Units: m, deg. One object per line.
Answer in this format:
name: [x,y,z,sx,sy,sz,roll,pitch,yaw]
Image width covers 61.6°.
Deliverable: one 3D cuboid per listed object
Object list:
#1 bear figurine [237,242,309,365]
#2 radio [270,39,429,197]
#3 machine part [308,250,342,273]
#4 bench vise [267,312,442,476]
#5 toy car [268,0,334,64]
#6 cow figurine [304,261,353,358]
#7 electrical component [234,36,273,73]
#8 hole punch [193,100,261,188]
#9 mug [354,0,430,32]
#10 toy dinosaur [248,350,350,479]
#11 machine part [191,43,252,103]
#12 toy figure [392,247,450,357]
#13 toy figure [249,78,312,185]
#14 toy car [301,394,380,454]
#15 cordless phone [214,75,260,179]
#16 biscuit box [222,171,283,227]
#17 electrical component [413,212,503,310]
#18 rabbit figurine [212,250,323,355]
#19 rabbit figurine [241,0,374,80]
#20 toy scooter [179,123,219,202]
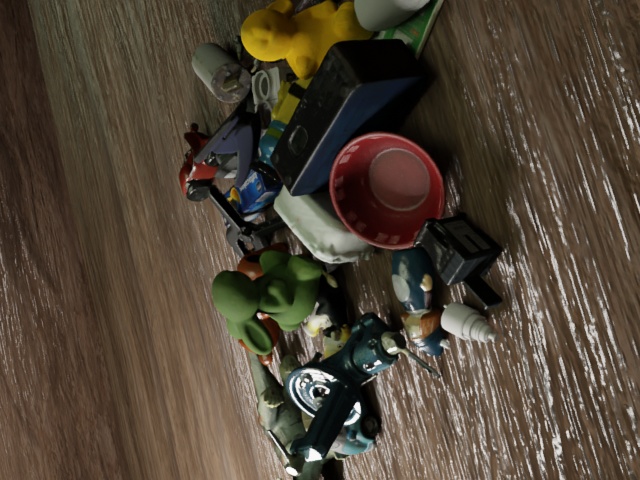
bear figurine: [-0.092,0.119,1.004,0.120,0.132,0.195,20,120,51]
radio: [0.030,-0.157,0.725,0.073,0.131,0.229,58,140,21]
machine part: [-0.002,-0.003,0.895,0.139,0.039,0.084,-131,31,-51]
bench vise: [0.027,0.218,0.755,0.224,0.241,0.128,-24,110,39]
toy car: [-0.039,-0.367,0.859,0.202,0.053,0.089,-36,64,48]
cow figurine: [0.018,0.121,0.899,0.098,0.068,0.167,-51,59,40]
electrical component: [-0.115,-0.352,0.975,0.102,0.045,0.078,50,137,35]
hole punch: [-0.134,-0.159,0.887,0.115,0.092,0.142,-48,12,19]
mug: [0.082,-0.314,0.655,0.107,0.081,0.109,-33,78,60]
toy dinosaur: [-0.064,0.364,1.041,0.405,0.131,0.192,61,141,34]
machine part: [-0.192,-0.325,1.038,0.243,0.079,0.079,-130,43,-51]
toy figure: [0.135,0.087,0.736,0.064,0.058,0.154,-25,-77,-85]
toy figure: [-0.037,-0.172,0.839,0.089,0.082,0.180,24,81,37]
toy car: [0.023,0.290,0.905,0.109,0.103,0.161,-32,75,52]
cordless phone: [-0.154,-0.218,1.055,0.146,0.089,0.184,-27,66,55]
biscuit box: [-0.133,-0.089,1.056,0.203,0.059,0.063,-31,73,53]
electrical component: [0.176,0.024,0.643,0.119,0.075,0.047,55,139,36]
rabbit figurine: [-0.101,0.091,0.852,0.121,0.170,0.159,23,105,46]
rabbit figurine: [-0.031,-0.287,0.752,0.163,0.173,0.121,55,141,46]
toy scooter: [-0.279,-0.184,1.224,0.135,0.075,0.183,61,138,24]
